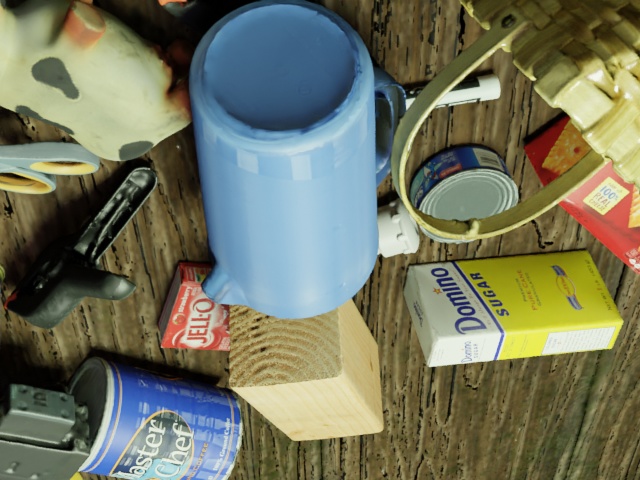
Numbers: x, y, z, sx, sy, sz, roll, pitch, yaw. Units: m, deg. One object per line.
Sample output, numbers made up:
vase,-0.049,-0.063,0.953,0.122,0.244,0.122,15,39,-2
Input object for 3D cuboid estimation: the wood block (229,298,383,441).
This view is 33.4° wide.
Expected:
wood block,-0.007,0.105,0.912,0.090,0.091,0.206,-7,157,10

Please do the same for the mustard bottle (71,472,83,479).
mustard bottle,-0.292,0.249,1.065,0.096,0.058,0.191,-25,137,11

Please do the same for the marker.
marker,0.077,-0.108,0.814,0.121,0.020,0.020,-10,138,-5

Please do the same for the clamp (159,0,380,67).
clamp,-0.008,-0.173,0.676,0.209,0.036,0.165,-4,137,-38

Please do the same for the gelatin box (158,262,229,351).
gelatin box,-0.097,0.061,0.938,0.073,0.030,0.089,6,134,-21

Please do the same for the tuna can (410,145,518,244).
tuna can,0.119,-0.038,0.890,0.086,0.034,0.086,-8,138,-8

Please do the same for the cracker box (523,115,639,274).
cracker box,0.301,-0.080,0.869,0.214,0.072,0.164,-36,134,21

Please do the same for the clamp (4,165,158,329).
clamp,-0.185,0.012,0.828,0.172,0.120,0.039,-21,129,40

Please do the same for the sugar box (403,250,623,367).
sugar box,0.172,0.060,0.967,0.176,0.093,0.048,-3,135,-13

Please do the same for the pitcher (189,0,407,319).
pitcher,-0.014,-0.056,0.720,0.145,0.149,0.243,5,156,3

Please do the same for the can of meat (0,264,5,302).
can of meat,-0.301,0.054,0.833,0.102,0.084,0.058,18,129,-31

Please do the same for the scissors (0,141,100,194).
scissors,-0.220,-0.062,0.711,0.096,0.016,0.201,-10,168,13

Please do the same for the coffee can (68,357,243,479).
coffee can,-0.157,0.173,0.988,0.140,0.103,0.103,19,128,-32
